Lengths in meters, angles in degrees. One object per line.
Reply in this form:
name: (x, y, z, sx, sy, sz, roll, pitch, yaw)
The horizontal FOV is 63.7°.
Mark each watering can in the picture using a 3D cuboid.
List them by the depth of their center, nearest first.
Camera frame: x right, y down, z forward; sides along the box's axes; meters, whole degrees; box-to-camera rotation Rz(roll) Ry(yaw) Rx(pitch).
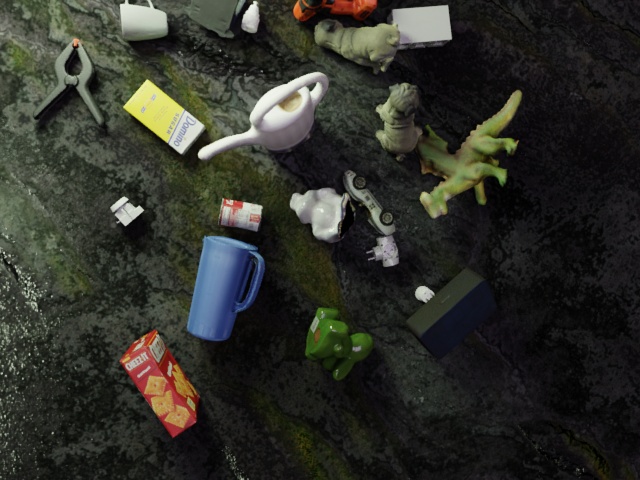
watering can: (-0.121, -0.270, 1.223, 0.348, 0.222, 0.105, -36, 78, -4)

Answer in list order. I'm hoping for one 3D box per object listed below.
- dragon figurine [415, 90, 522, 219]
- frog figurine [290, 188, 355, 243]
dragon figurine: (0.375, -0.239, 1.361, 0.243, 0.121, 0.414, 18, 80, 0)
frog figurine: (0.004, -0.066, 1.317, 0.160, 0.123, 0.136, 9, 101, 27)
